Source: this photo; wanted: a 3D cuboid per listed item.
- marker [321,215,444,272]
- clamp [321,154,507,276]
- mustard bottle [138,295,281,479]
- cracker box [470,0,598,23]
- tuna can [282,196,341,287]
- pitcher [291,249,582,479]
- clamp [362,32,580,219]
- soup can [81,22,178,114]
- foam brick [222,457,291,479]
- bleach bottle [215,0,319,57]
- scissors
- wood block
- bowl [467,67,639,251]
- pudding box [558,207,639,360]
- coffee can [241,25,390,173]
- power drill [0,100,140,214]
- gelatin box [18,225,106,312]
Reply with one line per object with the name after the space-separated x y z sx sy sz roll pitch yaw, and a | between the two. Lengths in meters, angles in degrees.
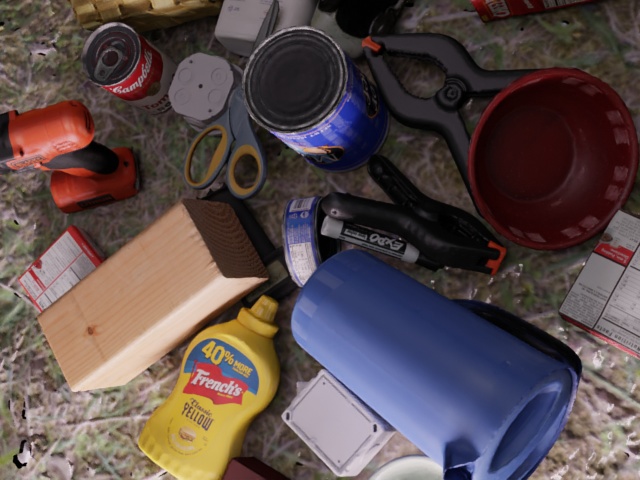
0.060 0.004 0.991 0.121 0.020 0.020 18 85 -10 | marker
0.095 -0.025 1.001 0.171 0.120 0.039 26 130 4 | clamp
-0.093 0.140 1.034 0.096 0.058 0.191 30 94 20 | mustard bottle
0.243 -0.308 1.003 0.214 0.072 0.164 -8 76 19 | cracker box
-0.007 0.001 1.022 0.034 0.086 0.086 -7 77 17 | tuna can
0.099 0.104 0.937 0.243 0.149 0.145 34 94 34 | pitcher
0.126 -0.125 1.013 0.210 0.036 0.164 26 89 11 | clamp
-0.194 -0.177 1.116 0.069 0.102 0.068 -4 78 19 | soup can
-0.070 0.252 1.013 0.053 0.051 0.078 27 89 21 | foam brick
-0.027 -0.312 1.107 0.103 0.068 0.251 14 82 20 | bleach bottle
-0.063 -0.127 1.050 0.096 0.016 0.202 37 101 14 | scissors
-0.164 0.055 1.044 0.206 0.090 0.091 -36 73 22 | wood block
0.200 -0.074 0.956 0.162 0.055 0.162 -2 101 -13 | bowl
0.274 0.039 0.928 0.090 0.039 0.113 30 92 38 | pudding box
-0.001 -0.131 1.017 0.103 0.140 0.103 -4 78 19 | coffee can
-0.282 -0.076 1.082 0.185 0.187 0.057 -13 77 15 | power drill
-0.268 0.041 1.139 0.089 0.030 0.073 -45 70 7 | gelatin box
